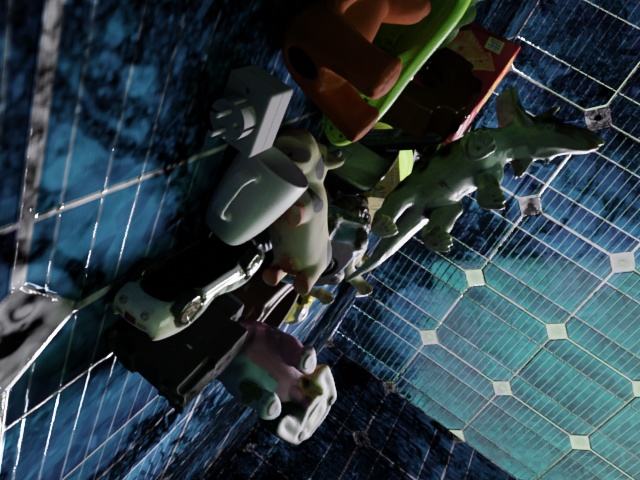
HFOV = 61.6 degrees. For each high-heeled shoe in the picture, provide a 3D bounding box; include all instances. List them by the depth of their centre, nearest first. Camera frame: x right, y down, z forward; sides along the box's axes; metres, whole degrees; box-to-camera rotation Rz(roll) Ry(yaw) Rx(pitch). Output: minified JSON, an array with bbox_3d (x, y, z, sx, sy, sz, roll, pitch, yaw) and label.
[{"bbox_3d":[0.213,-0.172,1.034,0.145,0.086,0.249,-64,179,11],"label":"high-heeled shoe"}]

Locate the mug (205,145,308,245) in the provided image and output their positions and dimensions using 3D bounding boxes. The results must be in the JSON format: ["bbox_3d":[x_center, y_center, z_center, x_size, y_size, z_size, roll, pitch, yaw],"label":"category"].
[{"bbox_3d":[-0.078,-0.043,0.579,0.107,0.081,0.109,-50,177,22],"label":"mug"}]

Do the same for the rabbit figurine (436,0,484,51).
[{"bbox_3d":[0.156,-0.299,0.717,0.159,0.121,0.170,-49,167,1],"label":"rabbit figurine"}]

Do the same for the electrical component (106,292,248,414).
[{"bbox_3d":[-0.151,0.105,0.606,0.134,0.115,0.058,-48,171,-36],"label":"electrical component"}]

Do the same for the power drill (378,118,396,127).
[{"bbox_3d":[0.199,-0.287,1.070,0.207,0.086,0.232,-45,167,-25],"label":"power drill"}]

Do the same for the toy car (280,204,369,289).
[{"bbox_3d":[-0.002,-0.002,0.822,0.161,0.109,0.103,-54,-143,37],"label":"toy car"}]

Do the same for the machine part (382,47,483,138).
[{"bbox_3d":[0.146,-0.226,0.778,0.179,0.179,0.056,-48,166,-36],"label":"machine part"}]

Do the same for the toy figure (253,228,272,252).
[{"bbox_3d":[-0.062,-0.029,0.754,0.058,0.064,0.154,-30,-165,45],"label":"toy figure"}]

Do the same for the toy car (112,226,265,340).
[{"bbox_3d":[-0.134,0.038,0.587,0.202,0.074,0.056,-39,157,-57],"label":"toy car"}]

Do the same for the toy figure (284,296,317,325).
[{"bbox_3d":[-0.048,0.117,1.211,0.180,0.089,0.082,-57,160,-48],"label":"toy figure"}]

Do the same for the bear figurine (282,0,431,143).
[{"bbox_3d":[0.058,-0.216,0.534,0.196,0.132,0.120,-45,174,-22],"label":"bear figurine"}]

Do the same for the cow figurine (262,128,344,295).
[{"bbox_3d":[-0.022,-0.045,0.680,0.127,0.086,0.194,-43,134,-54],"label":"cow figurine"}]

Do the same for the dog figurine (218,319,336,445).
[{"bbox_3d":[-0.099,0.159,0.722,0.108,0.219,0.191,-49,142,-21],"label":"dog figurine"}]

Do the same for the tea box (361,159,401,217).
[{"bbox_3d":[0.089,-0.086,1.022,0.169,0.068,0.098,137,-43,-64],"label":"tea box"}]

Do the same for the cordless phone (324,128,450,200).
[{"bbox_3d":[0.099,-0.128,0.819,0.146,0.184,0.088,-48,125,-41],"label":"cordless phone"}]

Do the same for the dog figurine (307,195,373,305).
[{"bbox_3d":[0.010,0.005,0.938,0.121,0.172,0.190,-105,180,-48],"label":"dog figurine"}]

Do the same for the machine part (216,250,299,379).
[{"bbox_3d":[-0.118,0.124,0.898,0.201,0.087,0.200,-42,163,-56],"label":"machine part"}]

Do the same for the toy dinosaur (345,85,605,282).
[{"bbox_3d":[0.195,-0.086,0.810,0.405,0.131,0.192,-33,-171,34],"label":"toy dinosaur"}]
